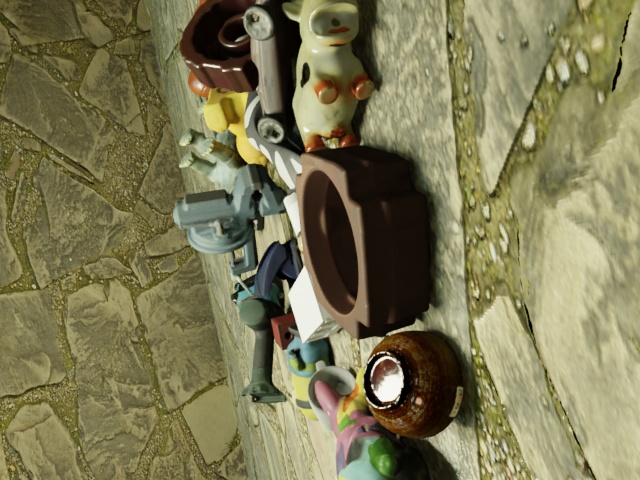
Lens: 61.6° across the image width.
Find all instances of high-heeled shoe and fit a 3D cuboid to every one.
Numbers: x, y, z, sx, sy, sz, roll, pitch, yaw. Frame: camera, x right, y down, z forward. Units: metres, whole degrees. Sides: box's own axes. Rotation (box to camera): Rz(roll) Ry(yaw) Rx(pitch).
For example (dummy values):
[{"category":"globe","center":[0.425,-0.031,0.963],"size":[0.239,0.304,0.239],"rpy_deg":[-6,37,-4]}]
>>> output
[{"category":"high-heeled shoe","center":[-0.054,-0.178,0.831],"size":[0.145,0.086,0.248],"rpy_deg":[-37,70,65]}]

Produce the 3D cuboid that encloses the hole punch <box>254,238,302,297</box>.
[{"category":"hole punch","center":[-0.087,0.059,1.063],"size":[0.142,0.092,0.115],"rpy_deg":[156,105,-75]}]

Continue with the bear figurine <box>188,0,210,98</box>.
[{"category":"bear figurine","center":[-0.215,-0.402,1.144],"size":[0.120,0.132,0.195],"rpy_deg":[48,127,55]}]

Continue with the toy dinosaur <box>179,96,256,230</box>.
[{"category":"toy dinosaur","center":[-0.193,-0.180,1.158],"size":[0.131,0.192,0.405],"rpy_deg":[-36,38,26]}]

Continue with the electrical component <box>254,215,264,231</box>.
[{"category":"electrical component","center":[-0.191,-0.058,1.247],"size":[0.134,0.115,0.058],"rpy_deg":[100,154,-46]}]

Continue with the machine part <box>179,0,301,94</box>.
[{"category":"machine part","center":[-0.109,-0.287,0.766],"size":[0.056,0.179,0.179],"rpy_deg":[63,-177,-58]}]

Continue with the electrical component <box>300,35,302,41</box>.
[{"category":"electrical component","center":[-0.014,-0.300,0.676],"size":[0.078,0.045,0.102],"rpy_deg":[-162,61,-67]}]

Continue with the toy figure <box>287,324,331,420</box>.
[{"category":"toy figure","center":[-0.016,0.240,0.975],"size":[0.089,0.082,0.180],"rpy_deg":[-144,47,-67]}]

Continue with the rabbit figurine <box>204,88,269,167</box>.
[{"category":"rabbit figurine","center":[-0.148,-0.221,1.031],"size":[0.162,0.122,0.173],"rpy_deg":[57,172,53]}]

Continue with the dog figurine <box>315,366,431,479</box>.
[{"category":"dog figurine","center":[0.060,0.261,0.712],"size":[0.191,0.108,0.219],"rpy_deg":[78,171,-49]}]

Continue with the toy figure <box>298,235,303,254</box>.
[{"category":"toy figure","center":[0.000,-0.003,0.811],"size":[0.058,0.064,0.154],"rpy_deg":[41,158,-4]}]

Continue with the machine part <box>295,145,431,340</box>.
[{"category":"machine part","center":[0.046,-0.004,0.629],"size":[0.202,0.087,0.200],"rpy_deg":[-141,43,-65]}]

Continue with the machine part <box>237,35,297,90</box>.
[{"category":"machine part","center":[-0.073,-0.266,0.822],"size":[0.079,0.079,0.243],"rpy_deg":[104,148,-53]}]

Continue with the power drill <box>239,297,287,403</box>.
[{"category":"power drill","center":[-0.104,0.227,1.108],"size":[0.231,0.086,0.207],"rpy_deg":[65,-153,-63]}]

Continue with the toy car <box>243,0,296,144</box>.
[{"category":"toy car","center":[-0.058,-0.216,0.663],"size":[0.201,0.053,0.089],"rpy_deg":[85,-159,-44]}]

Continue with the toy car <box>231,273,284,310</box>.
[{"category":"toy car","center":[-0.141,0.137,1.252],"size":[0.102,0.109,0.162],"rpy_deg":[63,173,-10]}]

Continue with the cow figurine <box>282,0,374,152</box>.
[{"category":"cow figurine","center":[0.008,-0.203,0.623],"size":[0.194,0.085,0.127],"rpy_deg":[101,150,-59]}]

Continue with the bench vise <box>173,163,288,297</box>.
[{"category":"bench vise","center":[-0.143,-0.020,0.980],"size":[0.129,0.224,0.240],"rpy_deg":[-126,26,-43]}]

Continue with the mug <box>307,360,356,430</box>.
[{"category":"mug","center":[0.018,0.262,0.891],"size":[0.110,0.081,0.107],"rpy_deg":[54,159,41]}]

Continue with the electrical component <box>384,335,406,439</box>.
[{"category":"electrical component","center":[0.093,0.171,0.661],"size":[0.119,0.048,0.074],"rpy_deg":[-122,28,-42]}]
